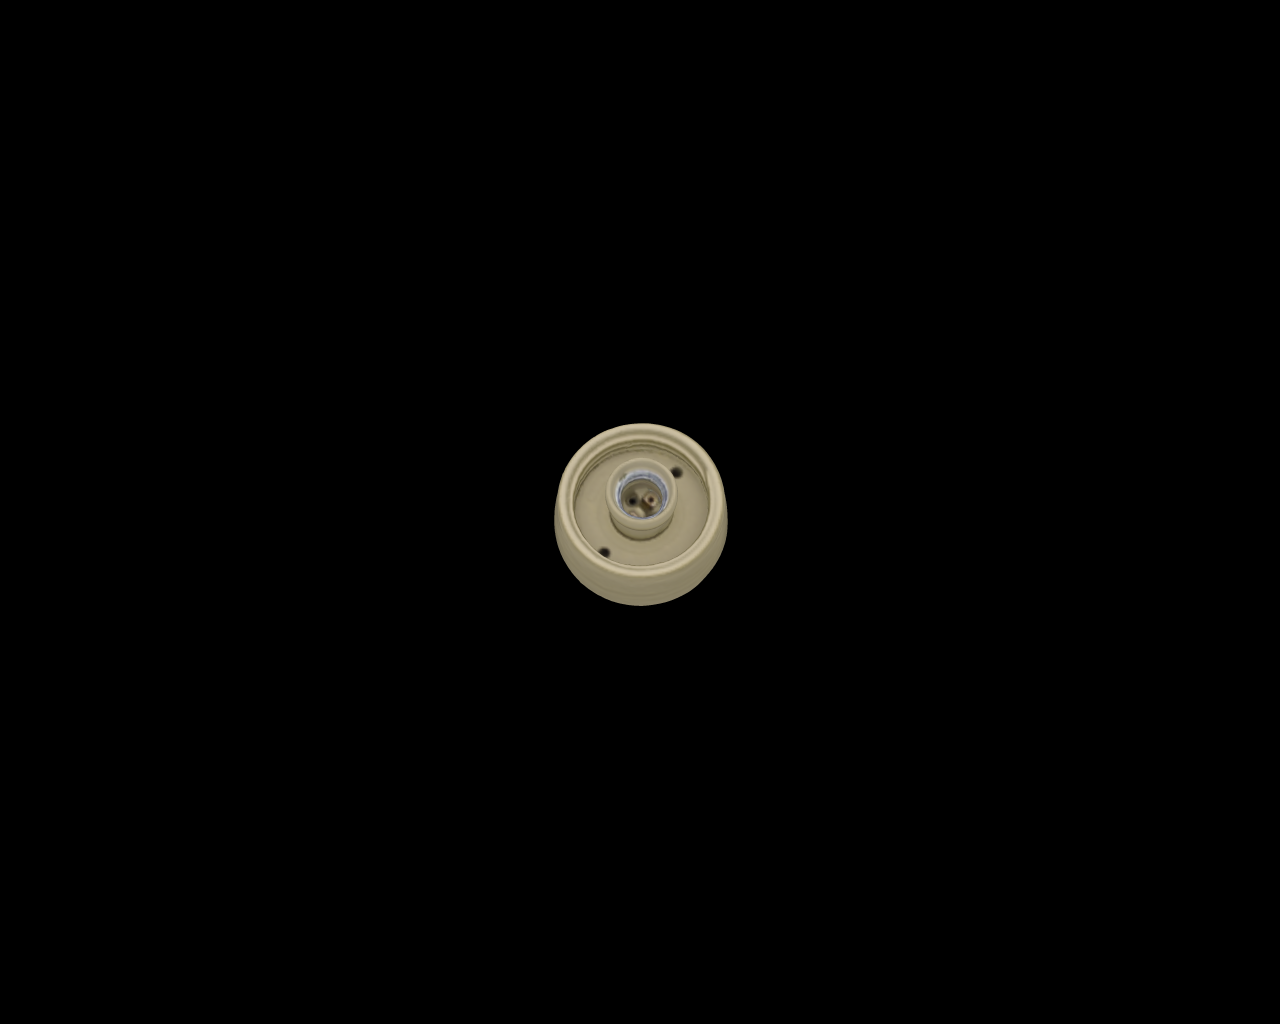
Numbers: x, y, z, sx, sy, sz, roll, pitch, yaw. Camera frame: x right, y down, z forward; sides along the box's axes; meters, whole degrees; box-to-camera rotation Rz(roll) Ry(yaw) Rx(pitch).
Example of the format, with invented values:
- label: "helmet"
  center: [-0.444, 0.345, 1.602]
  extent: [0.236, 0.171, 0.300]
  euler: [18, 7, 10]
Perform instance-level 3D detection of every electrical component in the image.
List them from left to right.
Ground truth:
- label: "electrical component"
  center: [0.001, -0.003, 0.650]
  extent: [0.108, 0.108, 0.060]
  euler: [0, -21, 0]
